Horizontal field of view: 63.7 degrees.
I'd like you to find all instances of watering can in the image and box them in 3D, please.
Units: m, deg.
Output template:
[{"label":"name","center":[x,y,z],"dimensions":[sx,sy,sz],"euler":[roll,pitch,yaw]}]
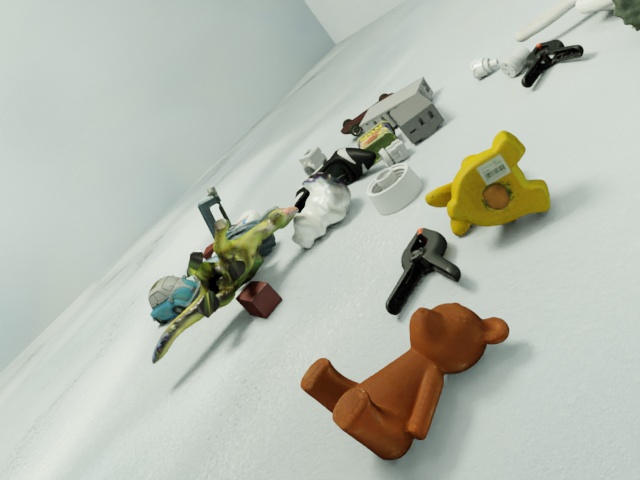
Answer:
[{"label":"watering can","center":[0.585,-0.529,1.060],"dimensions":[0.346,0.103,0.228],"euler":[-7,38,55]}]

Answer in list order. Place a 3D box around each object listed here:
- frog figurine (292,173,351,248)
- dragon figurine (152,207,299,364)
[{"label":"frog figurine","center":[0.003,-0.058,1.148],"dimensions":[0.137,0.122,0.161],"euler":[-2,78,47]},{"label":"dragon figurine","center":[-0.190,0.083,1.109],"dimensions":[0.408,0.123,0.242],"euler":[-53,-16,7]}]
